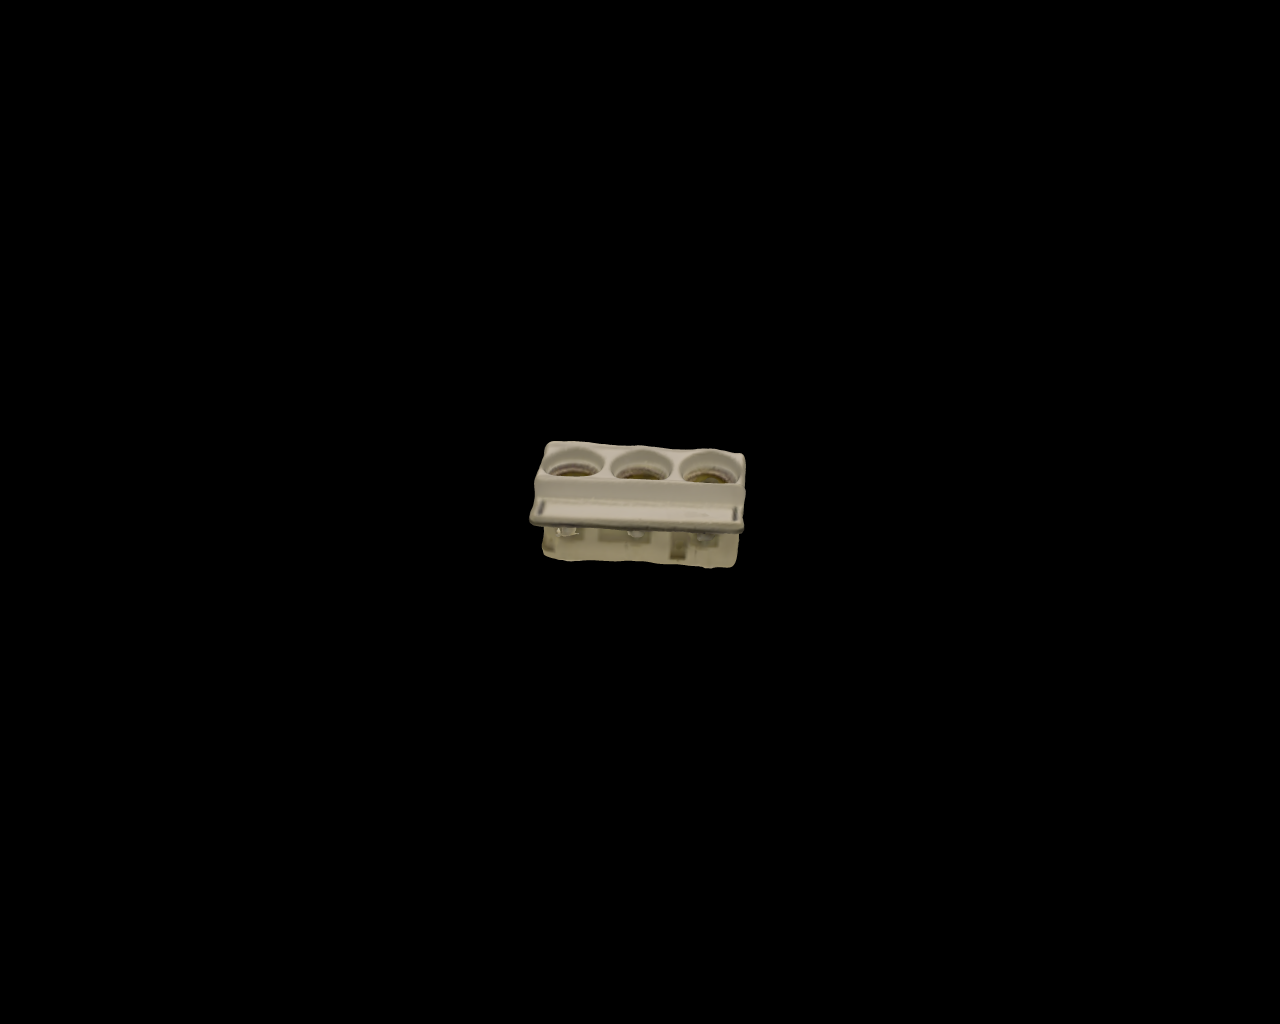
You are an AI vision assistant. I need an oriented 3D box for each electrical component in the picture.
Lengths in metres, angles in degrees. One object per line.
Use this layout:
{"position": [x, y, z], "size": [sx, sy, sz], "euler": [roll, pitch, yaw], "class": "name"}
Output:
{"position": [0.001, -0.003, 0.650], "size": [0.121, 0.063, 0.079], "euler": [3, 32, 5], "class": "electrical component"}
